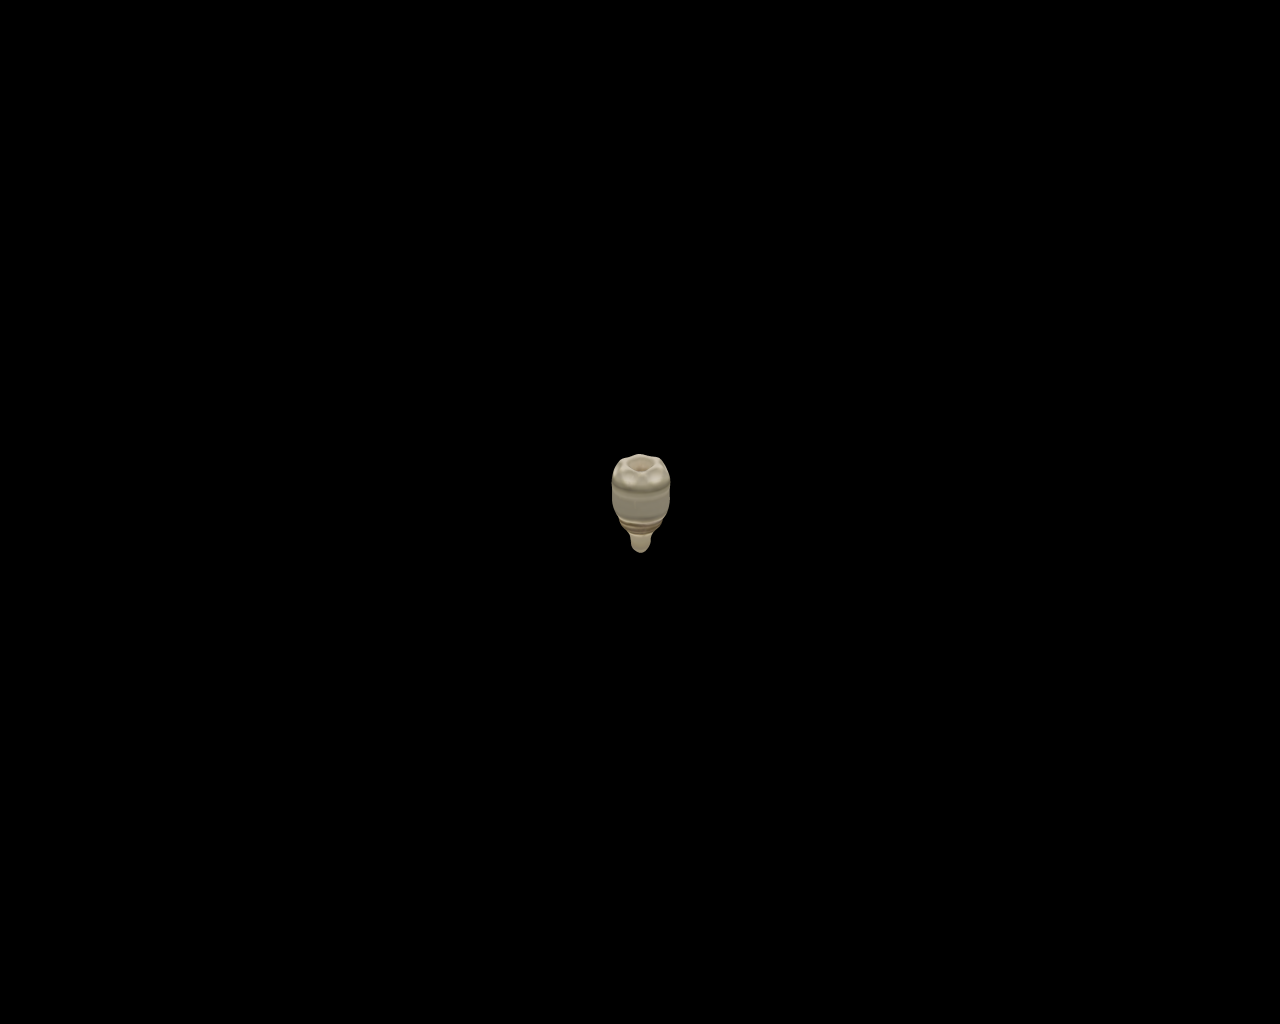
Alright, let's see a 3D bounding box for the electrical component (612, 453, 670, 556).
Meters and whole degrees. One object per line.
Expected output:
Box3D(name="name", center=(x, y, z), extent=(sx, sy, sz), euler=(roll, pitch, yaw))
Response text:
Box3D(name="electrical component", center=(0.001, -0.003, 0.650), extent=(0.035, 0.061, 0.035), euler=(0, 27, 0))
